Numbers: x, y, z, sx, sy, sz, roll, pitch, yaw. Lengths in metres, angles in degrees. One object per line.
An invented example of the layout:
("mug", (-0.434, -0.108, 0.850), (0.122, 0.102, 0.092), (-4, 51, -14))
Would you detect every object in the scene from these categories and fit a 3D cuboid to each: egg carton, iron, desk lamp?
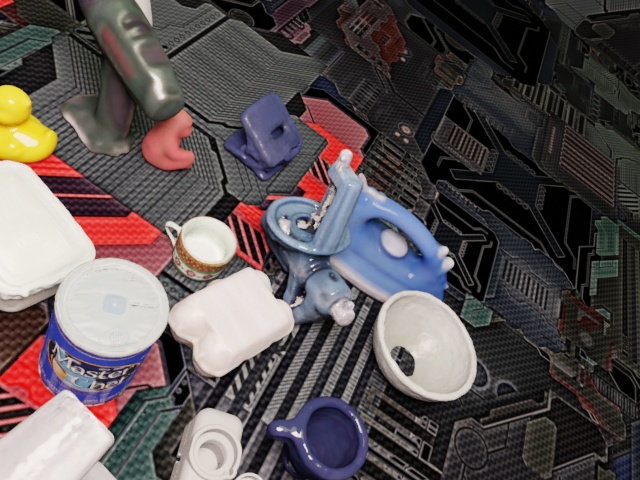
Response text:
("egg carton", (-0.108, 0.099, 0.709), (0.151, 0.069, 0.107), (-28, 75, -43))
("iron", (0.117, 0.010, 0.874), (0.258, 0.141, 0.119), (36, 45, -5))
("desk lamp", (-0.245, 0.207, 0.436), (0.118, 0.213, 0.204), (44, 45, 3))

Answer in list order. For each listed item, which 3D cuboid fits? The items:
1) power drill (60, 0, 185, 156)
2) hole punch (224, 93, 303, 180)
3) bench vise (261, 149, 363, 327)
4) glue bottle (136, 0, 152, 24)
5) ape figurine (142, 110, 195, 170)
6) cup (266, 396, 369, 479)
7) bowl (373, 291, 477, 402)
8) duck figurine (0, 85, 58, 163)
("power drill", (-0.273, -0.222, 0.746), (0.229, 0.208, 0.076), (49, 46, 9))
("hole punch", (-0.079, -0.167, 0.914), (0.101, 0.091, 0.109), (40, 45, 0))
("bench vise", (0.015, -0.001, 0.760), (0.122, 0.219, 0.207), (-26, 74, -43))
("glue bottle", (-0.282, -0.350, 0.861), (0.078, 0.173, 0.037), (19, 49, -20))
("ape figurine", (-0.208, -0.147, 0.814), (0.076, 0.092, 0.077), (2, 56, -32))
("cup", (-0.017, 0.234, 0.649), (0.118, 0.094, 0.091), (17, 49, -22))
("bowl", (0.137, 0.161, 0.820), (0.168, 0.074, 0.167), (18, 49, -22))
("duck figurine", (-0.378, -0.150, 0.708), (0.105, 0.086, 0.077), (21, 48, -19))
